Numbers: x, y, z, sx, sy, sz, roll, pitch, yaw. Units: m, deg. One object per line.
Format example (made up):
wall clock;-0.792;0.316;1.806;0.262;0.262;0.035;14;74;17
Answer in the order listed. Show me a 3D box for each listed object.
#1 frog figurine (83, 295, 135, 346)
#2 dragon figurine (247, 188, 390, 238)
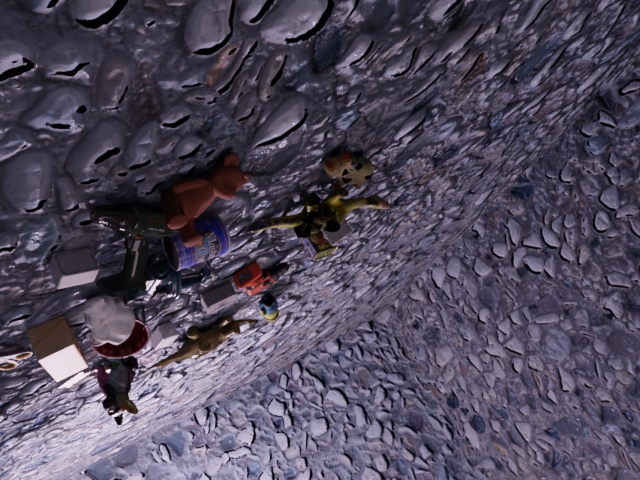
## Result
frog figurine;-0.551;0.197;1.351;0.155;0.123;0.140;109;8;-46
dragon figurine;0.005;-0.079;1.561;0.409;0.122;0.243;-9;-179;16
